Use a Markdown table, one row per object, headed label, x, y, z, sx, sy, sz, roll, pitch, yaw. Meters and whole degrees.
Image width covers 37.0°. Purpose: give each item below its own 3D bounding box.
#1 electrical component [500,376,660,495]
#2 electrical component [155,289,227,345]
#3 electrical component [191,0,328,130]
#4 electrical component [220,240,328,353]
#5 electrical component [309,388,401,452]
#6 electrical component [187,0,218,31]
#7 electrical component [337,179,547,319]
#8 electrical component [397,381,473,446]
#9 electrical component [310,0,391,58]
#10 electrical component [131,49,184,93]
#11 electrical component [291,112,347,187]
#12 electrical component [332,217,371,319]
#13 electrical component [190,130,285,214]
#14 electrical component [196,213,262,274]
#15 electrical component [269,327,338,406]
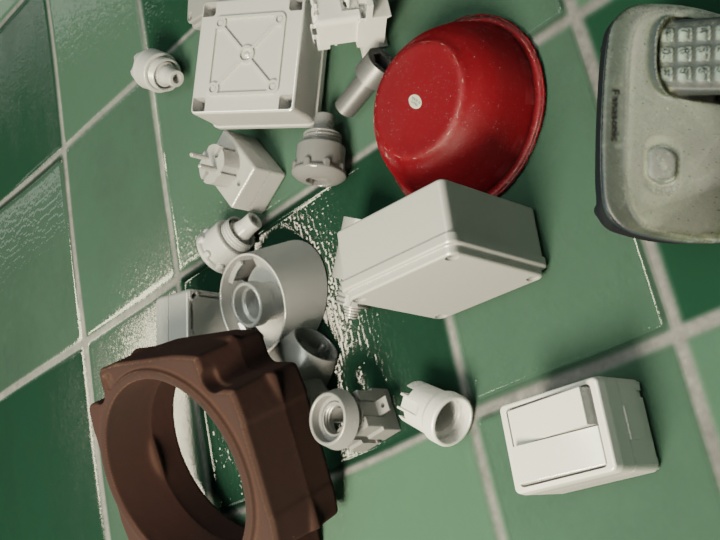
| label | x | y | z | sx | sy | sz | roll | pitch | yaw |
| --- | --- | --- | --- | --- | --- | --- | --- | --- | --- |
| electrical component | 0.136 | 0.112 | 0.710 | 0.096 | 0.061 | 0.061 | -25 | 66 | 40 |
| electrical component | -0.154 | 0.071 | 1.008 | 0.061 | 0.062 | 0.096 | -14 | 73 | 43 |
| electrical component | -0.089 | -0.185 | 0.967 | 0.109 | 0.056 | 0.108 | 2 | 83 | 25 |
| electrical component | -0.077 | 0.025 | 0.955 | 0.099 | 0.064 | 0.099 | 9 | 103 | 44 |
| electrical component | -0.006 | 0.119 | 0.856 | 0.066 | 0.055 | 0.048 | -37 | 59 | 35 |
| electrical component | -0.115 | -0.292 | 1.029 | 0.109 | 0.056 | 0.108 | -11 | 75 | 52 |
| electrical component | 0.058 | -0.012 | 0.777 | 0.109 | 0.109 | 0.056 | -26 | 63 | 40 |
| electrical component | 0.055 | 0.106 | 0.809 | 0.046 | 0.040 | 0.040 | 21 | 98 | 52 |
| electrical component | -0.010 | -0.213 | 0.902 | 0.081 | 0.064 | 0.042 | 97 | 162 | -68 |
| electrical component | -0.208 | -0.206 | 1.125 | 0.062 | 0.043 | 0.043 | 27 | 102 | 43 |
| electrical component | -0.033 | -0.105 | 0.932 | 0.048 | 0.048 | 0.062 | -10 | 69 | 44 |
| electrical component | 0.000 | 0.000 | 0.879 | 0.043 | 0.043 | 0.081 | 13 | 92 | 46 |
| electrical component | -0.122 | -0.094 | 0.995 | 0.047 | 0.077 | 0.065 | -57 | 49 | 22 |
| electrical component | -0.118 | -0.029 | 1.004 | 0.062 | 0.048 | 0.048 | -38 | 58 | 26 |
| electrical component | -0.048 | 0.102 | 0.910 | 0.077 | 0.043 | 0.079 | -56 | 50 | 23 |
